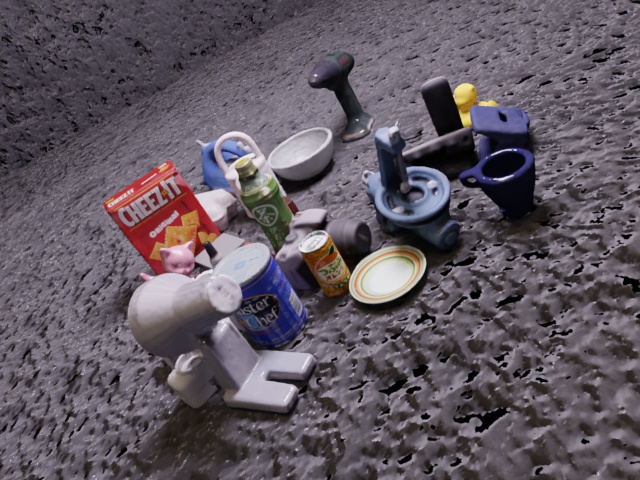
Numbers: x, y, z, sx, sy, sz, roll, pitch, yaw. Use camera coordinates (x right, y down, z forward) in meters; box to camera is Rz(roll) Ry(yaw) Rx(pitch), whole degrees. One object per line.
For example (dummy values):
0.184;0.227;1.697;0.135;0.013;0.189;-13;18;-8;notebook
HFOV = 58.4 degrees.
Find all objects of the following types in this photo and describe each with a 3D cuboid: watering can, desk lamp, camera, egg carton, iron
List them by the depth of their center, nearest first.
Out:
-0.145;0.135;0.820;0.202;0.214;0.118;-5;38;34;desk lamp
0.009;0.004;0.997;0.136;0.101;0.143;-3;40;37;camera
-0.158;-0.149;1.267;0.101;0.194;0.172;-37;32;-12;watering can
-0.269;-0.064;1.355;0.150;0.070;0.107;-10;36;30;egg carton
-0.207;-0.195;1.427;0.257;0.142;0.119;5;45;44;iron

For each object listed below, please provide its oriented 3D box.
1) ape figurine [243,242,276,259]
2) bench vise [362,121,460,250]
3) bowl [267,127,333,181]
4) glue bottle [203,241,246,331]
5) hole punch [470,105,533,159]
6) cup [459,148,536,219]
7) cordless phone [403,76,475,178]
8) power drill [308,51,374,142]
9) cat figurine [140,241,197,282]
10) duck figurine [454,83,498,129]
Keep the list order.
-0.113;0.040;1.053;0.076;0.092;0.078;-7;37;33;ape figurine
0.115;-0.090;0.931;0.206;0.220;0.122;9;48;46;bench vise
-0.034;-0.190;1.342;0.167;0.075;0.167;-21;32;14;bowl
-0.148;0.070;0.959;0.037;0.173;0.078;7;46;45;glue bottle
0.332;-0.209;1.053;0.101;0.091;0.108;-17;33;20;hole punch
0.285;-0.080;0.899;0.117;0.095;0.092;-9;37;31;cup
0.200;-0.202;1.059;0.147;0.185;0.094;-23;31;11;cordless phone
0.052;-0.348;1.373;0.075;0.209;0.230;-13;35;26;power drill
-0.297;0.061;1.148;0.127;0.118;0.067;-27;31;4;cat figurine
0.312;-0.281;1.182;0.104;0.086;0.078;6;45;44;duck figurine
